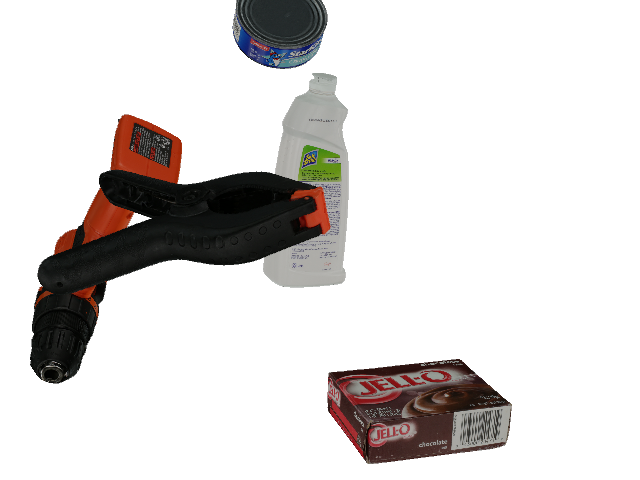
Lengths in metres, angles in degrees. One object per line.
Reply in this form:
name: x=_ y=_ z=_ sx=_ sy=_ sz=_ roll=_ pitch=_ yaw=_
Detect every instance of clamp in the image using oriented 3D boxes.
clamp: x=-0.083 y=-0.006 z=0.640 sx=0.172 sy=0.039 sz=0.120 roll=-1 pitch=40 yaw=23

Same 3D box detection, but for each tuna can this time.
tuna can: x=-0.038 y=-0.201 z=0.992 sx=0.086 sy=0.086 sz=0.034 roll=0 pitch=-31 yaw=-13

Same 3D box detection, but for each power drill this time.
power drill: x=-0.180 y=0.004 z=0.872 sx=0.057 sy=0.188 sz=0.184 roll=25 pitch=28 yaw=-21

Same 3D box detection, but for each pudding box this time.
pudding box: x=0.071 y=0.124 z=0.789 sx=0.113 sy=0.039 sz=0.090 roll=-2 pitch=17 yaw=-18

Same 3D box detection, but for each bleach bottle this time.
bleach bottle: x=-0.005 y=-0.072 z=1.263 sx=0.102 sy=0.251 sz=0.068 roll=-3 pitch=22 yaw=-30
